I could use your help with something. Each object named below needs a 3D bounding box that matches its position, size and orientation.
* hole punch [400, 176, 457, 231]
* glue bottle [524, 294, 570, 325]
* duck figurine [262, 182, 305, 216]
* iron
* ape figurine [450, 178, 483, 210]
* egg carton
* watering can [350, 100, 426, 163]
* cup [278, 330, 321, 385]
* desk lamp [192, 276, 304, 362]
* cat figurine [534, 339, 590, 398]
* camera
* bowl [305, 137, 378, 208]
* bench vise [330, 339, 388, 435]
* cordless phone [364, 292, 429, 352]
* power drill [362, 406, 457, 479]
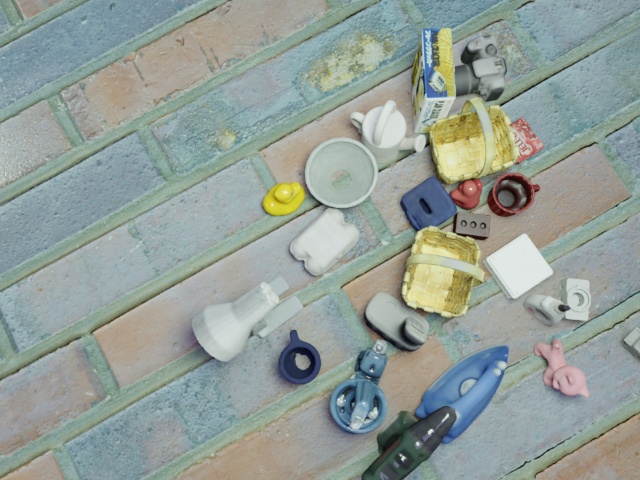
[{"bbox_3d":[0.246,-0.075,1.308,0.101,0.091,0.108,-33,81,-3],"label":"hole punch"},{"bbox_3d":[0.495,0.147,1.224,0.078,0.173,0.037,39,85,8],"label":"glue bottle"},{"bbox_3d":[-0.087,-0.102,1.327,0.104,0.086,0.077,-26,81,-2],"label":"duck figurine"},{"bbox_3d":[0.328,0.316,1.220,0.118,0.141,0.258,44,85,8],"label":"iron"},{"bbox_3d":[0.339,-0.111,1.310,0.078,0.092,0.076,-11,81,1],"label":"ape figurine"},{"bbox_3d":[0.012,0.005,1.316,0.150,0.069,0.107,-45,82,-5],"label":"egg carton"},{"bbox_3d":[0.151,-0.248,1.286,0.172,0.194,0.101,4,81,3],"label":"watering can"},{"bbox_3d":[-0.045,0.257,1.266,0.091,0.095,0.118,-14,81,0],"label":"cup"},{"bbox_3d":[-0.152,0.158,1.225,0.203,0.213,0.118,-36,81,-3],"label":"desk lamp"},{"bbox_3d":[0.523,0.279,1.231,0.067,0.118,0.128,-17,81,0],"label":"cat figurine"},{"bbox_3d":[0.358,-0.402,1.349,0.137,0.101,0.143,-11,81,0],"label":"camera"},{"bbox_3d":[0.050,-0.149,1.335,0.167,0.075,0.167,0,81,2],"label":"bowl"},{"bbox_3d":[0.082,0.310,1.190,0.121,0.220,0.207,3,81,3],"label":"bench vise"},{"bbox_3d":[0.167,0.175,1.225,0.147,0.185,0.094,31,84,7],"label":"cordless phone"},{"bbox_3d":[0.179,0.416,1.177,0.075,0.208,0.230,44,85,8],"label":"power drill"}]
